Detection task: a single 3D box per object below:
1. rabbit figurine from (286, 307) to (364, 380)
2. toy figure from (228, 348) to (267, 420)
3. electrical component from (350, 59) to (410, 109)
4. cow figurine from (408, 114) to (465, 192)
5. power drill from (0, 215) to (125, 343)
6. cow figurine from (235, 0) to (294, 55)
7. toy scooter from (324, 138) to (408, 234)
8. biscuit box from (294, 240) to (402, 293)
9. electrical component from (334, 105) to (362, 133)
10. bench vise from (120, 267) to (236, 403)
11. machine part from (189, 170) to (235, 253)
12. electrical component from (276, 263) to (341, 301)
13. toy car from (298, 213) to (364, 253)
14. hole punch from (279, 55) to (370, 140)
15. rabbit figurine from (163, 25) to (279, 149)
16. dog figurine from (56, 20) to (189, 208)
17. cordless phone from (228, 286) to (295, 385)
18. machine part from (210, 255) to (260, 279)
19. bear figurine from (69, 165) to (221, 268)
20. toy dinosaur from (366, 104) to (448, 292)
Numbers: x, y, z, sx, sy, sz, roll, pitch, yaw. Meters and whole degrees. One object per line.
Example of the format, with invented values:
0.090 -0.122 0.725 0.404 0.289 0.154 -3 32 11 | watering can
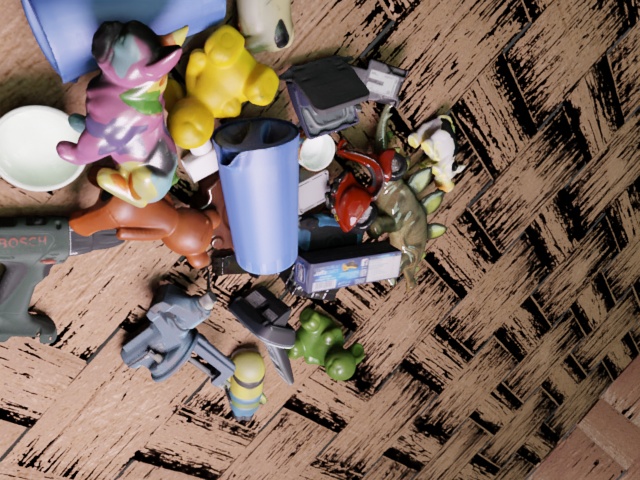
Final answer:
0.022 0.254 1.183 0.159 0.170 0.121 32 98 -40 | rabbit figurine
-0.156 0.315 1.160 0.082 0.089 0.180 -10 120 -35 | toy figure
0.097 -0.290 0.980 0.119 0.048 0.074 14 110 3 | electrical component
0.261 -0.183 1.145 0.098 0.068 0.167 -45 132 -10 | cow figurine
-0.433 0.059 0.837 0.232 0.086 0.207 7 117 -34 | power drill
-0.074 -0.381 0.798 0.127 0.086 0.194 -12 121 -19 | cow figurine
0.067 -0.110 0.992 0.135 0.075 0.184 35 82 -12 | toy scooter
0.053 0.048 1.004 0.203 0.063 0.059 -7 113 -28 | biscuit box
0.035 -0.231 0.997 0.094 0.021 0.063 -6 120 -31 | electrical component
-0.239 0.194 1.002 0.223 0.129 0.240 -41 114 5 | bench vise
-0.142 -0.062 0.965 0.179 0.056 0.179 -16 124 -25 | machine part
-0.017 0.066 1.083 0.134 0.115 0.058 11 115 -37 | electrical component
-0.002 -0.003 1.055 0.161 0.103 0.109 5 100 -31 | toy car
0.010 -0.246 0.926 0.142 0.116 0.092 -23 159 -17 | hole punch
-0.173 -0.211 0.789 0.121 0.163 0.173 41 70 -43 | rabbit figurine
-0.220 -0.164 0.677 0.219 0.108 0.191 -37 122 25 | dog figurine
-0.103 0.200 1.087 0.089 0.147 0.184 -31 129 -25 | cordless phone
-0.145 0.043 1.033 0.139 0.039 0.084 -4 124 -42 | machine part
-0.262 -0.034 0.846 0.195 0.132 0.120 35 59 -49 | bear figurine
0.163 -0.063 1.135 0.198 0.105 0.470 -35 130 -18 | toy dinosaur
